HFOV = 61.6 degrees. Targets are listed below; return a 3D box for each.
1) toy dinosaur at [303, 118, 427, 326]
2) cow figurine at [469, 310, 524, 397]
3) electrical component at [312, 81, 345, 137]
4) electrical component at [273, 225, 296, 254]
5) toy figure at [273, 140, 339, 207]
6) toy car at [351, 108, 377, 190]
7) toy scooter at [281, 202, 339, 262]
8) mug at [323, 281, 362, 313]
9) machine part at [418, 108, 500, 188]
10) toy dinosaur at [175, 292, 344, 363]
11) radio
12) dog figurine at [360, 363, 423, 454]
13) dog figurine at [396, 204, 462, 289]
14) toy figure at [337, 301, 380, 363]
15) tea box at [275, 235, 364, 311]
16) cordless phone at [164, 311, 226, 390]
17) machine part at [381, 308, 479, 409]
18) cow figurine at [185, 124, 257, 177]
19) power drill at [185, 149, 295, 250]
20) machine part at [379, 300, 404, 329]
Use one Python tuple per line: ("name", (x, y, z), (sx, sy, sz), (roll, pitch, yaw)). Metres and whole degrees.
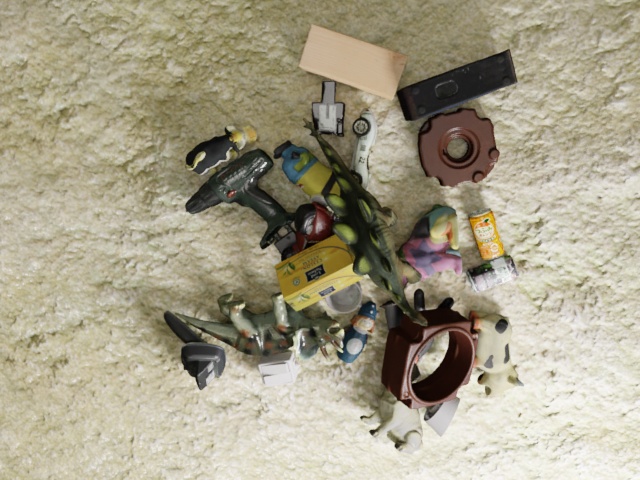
("toy dinosaur", (0.090, -0.035, 1.083), (0.105, 0.198, 0.471), (-32, 75, 15))
("cow figurine", (0.401, 0.264, 1.232), (0.127, 0.085, 0.194), (3, 98, 7))
("electrical component", (0.018, -0.285, 1.178), (0.075, 0.048, 0.119), (-1, 101, 7))
("electrical component", (-0.071, 0.007, 1.262), (0.063, 0.021, 0.094), (-33, 96, 11))
("toy figure", (-0.021, -0.147, 1.195), (0.089, 0.082, 0.180), (-42, 92, 14))
("toy car", (0.093, -0.187, 1.176), (0.056, 0.073, 0.201), (10, 103, 8))
("toy scooter", (-0.002, -0.004, 1.206), (0.135, 0.075, 0.183), (7, 127, -22))
("mug", (0.045, 0.114, 1.227), (0.110, 0.107, 0.080), (-11, 101, 11))
("machine part", (0.297, -0.198, 1.160), (0.179, 0.056, 0.179), (1, 101, 7))
("toy dinosaur", (-0.128, 0.212, 1.268), (0.405, 0.131, 0.192), (-11, 99, 15))
("radio", (0.277, -0.313, 1.099), (0.230, 0.131, 0.073), (-20, 100, 10))
("dog figurine", (0.210, 0.389, 1.274), (0.172, 0.121, 0.190), (33, 89, -25))
("dog figurine", (0.202, 0.025, 1.193), (0.219, 0.108, 0.191), (-7, 102, 11))
("toy figure", (0.093, 0.217, 1.270), (0.064, 0.058, 0.154), (18, 104, -37))
("tea box", (-0.003, 0.068, 1.156), (0.170, 0.098, 0.068), (-28, 138, 8))
("cordless phone", (-0.317, 0.260, 1.307), (0.184, 0.146, 0.089), (40, 60, 18))
("machine part", (0.242, 0.257, 1.172), (0.201, 0.087, 0.201), (-2, 106, -29))
("cow figurine", (-0.223, -0.207, 1.197), (0.167, 0.098, 0.068), (-32, 90, 12))
("power drill", (-0.169, -0.078, 1.225), (0.232, 0.086, 0.207), (-42, 80, 9))
("machine part", (0.189, 0.204, 1.254), (0.084, 0.039, 0.138), (-23, 93, -23))
